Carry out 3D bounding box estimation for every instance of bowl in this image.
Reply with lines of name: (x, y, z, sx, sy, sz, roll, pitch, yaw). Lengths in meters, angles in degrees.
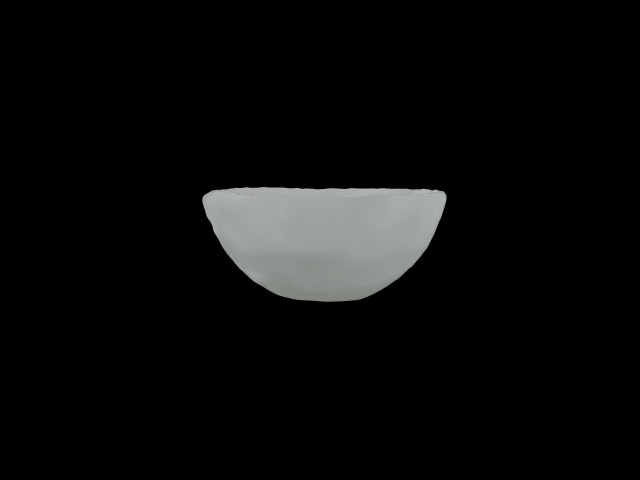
bowl: (0.004, 0.001, 0.400, 0.167, 0.075, 0.167, 0, 7, 0)
